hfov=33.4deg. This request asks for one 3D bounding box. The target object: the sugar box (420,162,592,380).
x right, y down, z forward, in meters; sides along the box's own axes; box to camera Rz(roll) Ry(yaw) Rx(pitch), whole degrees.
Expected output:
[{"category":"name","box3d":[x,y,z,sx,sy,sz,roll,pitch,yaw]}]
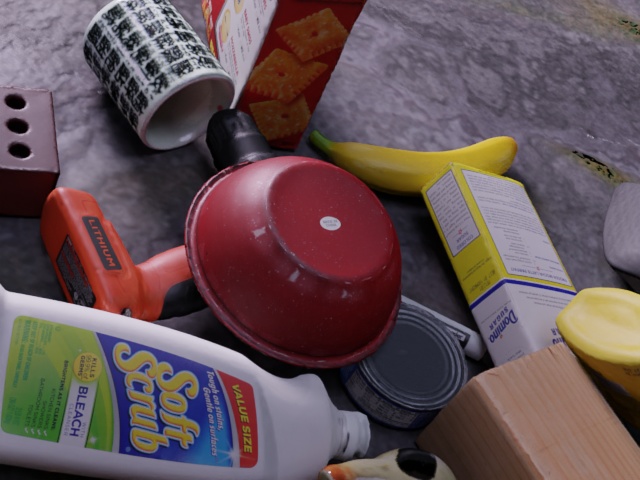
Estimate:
[{"category":"sugar box","box3d":[0.148,0.027,0.818,0.093,0.048,0.176,12,49,-39]}]

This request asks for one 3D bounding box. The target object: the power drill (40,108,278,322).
[{"category":"power drill","box3d":[-0.090,-0.009,0.733,0.187,0.057,0.184,-12,61,-33]}]

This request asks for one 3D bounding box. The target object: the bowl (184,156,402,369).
[{"category":"bowl","box3d":[-0.005,0.001,0.700,0.162,0.055,0.162,15,53,-21]}]

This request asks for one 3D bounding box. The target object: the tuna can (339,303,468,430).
[{"category":"tuna can","box3d":[0.057,0.088,0.743,0.086,0.034,0.086,13,49,-16]}]

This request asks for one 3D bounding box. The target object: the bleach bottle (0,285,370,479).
[{"category":"bleach bottle","box3d":[-0.088,0.094,0.636,0.250,0.068,0.102,11,77,-20]}]

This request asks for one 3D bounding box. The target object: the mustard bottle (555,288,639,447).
[{"category":"mustard bottle","box3d":[0.242,0.118,0.747,0.058,0.096,0.191,-46,121,-12]}]

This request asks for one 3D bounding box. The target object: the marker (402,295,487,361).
[{"category":"marker","box3d":[0.067,0.054,0.786,0.121,0.020,0.020,27,46,-3]}]

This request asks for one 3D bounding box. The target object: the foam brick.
[{"category":"foam brick","box3d":[-0.209,-0.061,0.724,0.052,0.051,0.078,2,52,-25]}]

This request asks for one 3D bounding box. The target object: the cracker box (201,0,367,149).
[{"category":"cracker box","box3d":[-0.024,-0.201,0.816,0.072,0.214,0.164,4,52,-22]}]

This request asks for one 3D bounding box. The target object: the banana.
[{"category":"banana","box3d":[0.091,-0.065,0.883,0.197,0.037,0.069,1,55,-25]}]

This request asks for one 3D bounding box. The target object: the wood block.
[{"category":"wood block","box3d":[0.164,0.181,0.680,0.090,0.090,0.206,-14,60,-35]}]
